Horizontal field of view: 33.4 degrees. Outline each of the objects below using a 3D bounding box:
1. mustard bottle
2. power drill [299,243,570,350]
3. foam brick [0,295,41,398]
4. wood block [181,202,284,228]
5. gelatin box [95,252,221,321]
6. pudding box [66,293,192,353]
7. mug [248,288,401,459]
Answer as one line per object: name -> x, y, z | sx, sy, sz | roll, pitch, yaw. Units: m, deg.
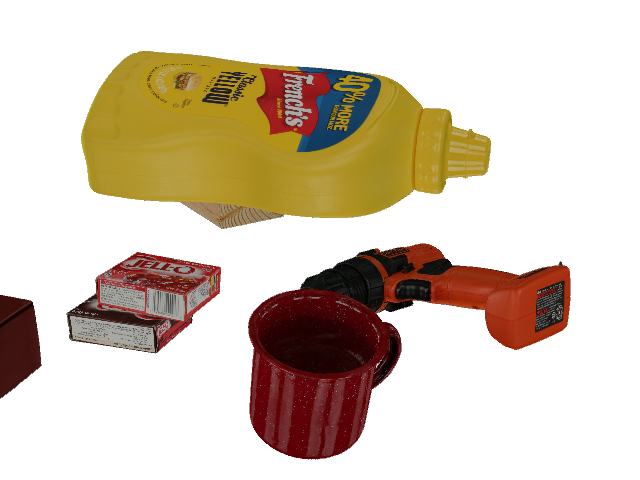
mustard bottle -> -0.013, -0.051, 0.528 | 0.192, 0.058, 0.096 | 7, 37, 12
power drill -> 0.098, 0.044, 0.893 | 0.188, 0.057, 0.184 | 11, 17, 39
foam brick -> -0.233, 0.076, 0.715 | 0.053, 0.051, 0.078 | 9, 28, 24
wood block -> -0.133, -0.094, 1.278 | 0.090, 0.090, 0.206 | -13, 27, -33
gelatin box -> -0.144, 0.039, 0.953 | 0.089, 0.030, 0.073 | 10, 20, 18
pudding box -> -0.213, 0.087, 1.200 | 0.114, 0.039, 0.090 | 4, 19, 19
mug -> 0.005, 0.090, 0.729 | 0.117, 0.081, 0.093 | -16, 40, -31
